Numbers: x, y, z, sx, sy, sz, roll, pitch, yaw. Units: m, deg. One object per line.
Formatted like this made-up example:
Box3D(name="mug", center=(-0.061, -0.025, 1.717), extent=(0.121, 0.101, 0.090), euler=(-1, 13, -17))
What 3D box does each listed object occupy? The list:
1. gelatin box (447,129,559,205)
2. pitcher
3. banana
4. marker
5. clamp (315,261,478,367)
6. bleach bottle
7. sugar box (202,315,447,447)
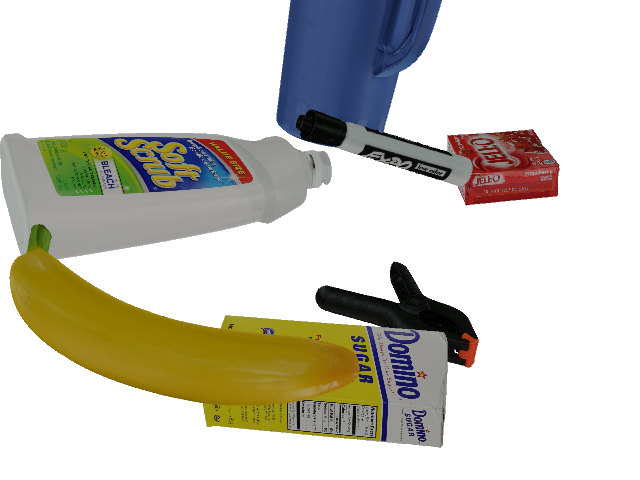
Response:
Box3D(name="gelatin box", center=(0.144, -0.061, 0.853), extent=(0.073, 0.030, 0.089), euler=(-4, 25, -1))
Box3D(name="pitcher", center=(0.036, -0.213, 1.019), extent=(0.145, 0.243, 0.149), euler=(11, 18, 0))
Box3D(name="banana", center=(-0.081, 0.043, 0.523), extent=(0.198, 0.069, 0.037), euler=(22, -37, 16))
Box3D(name="marker", center=(0.039, -0.056, 0.648), extent=(0.121, 0.020, 0.020), euler=(14, -7, -28))
Box3D(name="clamp", center=(0.093, 0.070, 1.060), extent=(0.172, 0.039, 0.120), euler=(27, 39, 31))
Box3D(name="bleach bottle", center=(-0.114, -0.047, 0.835), extent=(0.250, 0.068, 0.103), euler=(-9, 48, -22))
Box3D(name="sugar box", center=(0.006, 0.103, 0.800), extent=(0.176, 0.048, 0.093), euler=(1, 32, 7))
